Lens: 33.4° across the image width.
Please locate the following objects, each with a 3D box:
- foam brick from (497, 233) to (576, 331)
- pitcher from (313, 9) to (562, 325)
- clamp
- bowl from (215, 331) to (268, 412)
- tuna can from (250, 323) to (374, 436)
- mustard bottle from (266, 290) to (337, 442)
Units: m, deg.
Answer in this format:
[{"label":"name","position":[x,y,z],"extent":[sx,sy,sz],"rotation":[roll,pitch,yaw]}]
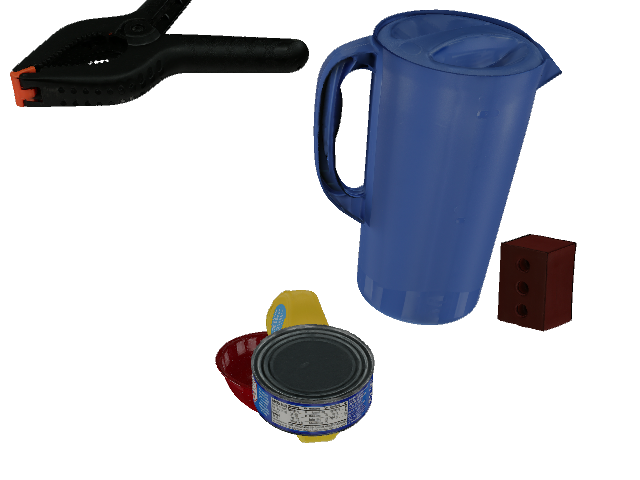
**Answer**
[{"label":"foam brick","position":[0.201,0.038,0.993],"extent":[0.053,0.078,0.051],"rotation":[13,20,41]},{"label":"pitcher","position":[0.084,-0.056,0.867],"extent":[0.149,0.243,0.144],"rotation":[26,36,28]},{"label":"clamp","position":[-0.125,-0.141,0.795],"extent":[0.209,0.036,0.165],"rotation":[-31,50,-30]},{"label":"bowl","position":[-0.051,0.173,1.335],"extent":[0.162,0.055,0.162],"rotation":[3,22,-2]},{"label":"tuna can","position":[-0.005,0.097,0.744],"extent":[0.086,0.034,0.086],"rotation":[0,32,0]},{"label":"mustard bottle","position":[-0.018,0.104,1.041],"extent":[0.058,0.096,0.192],"rotation":[-4,28,-11]}]
